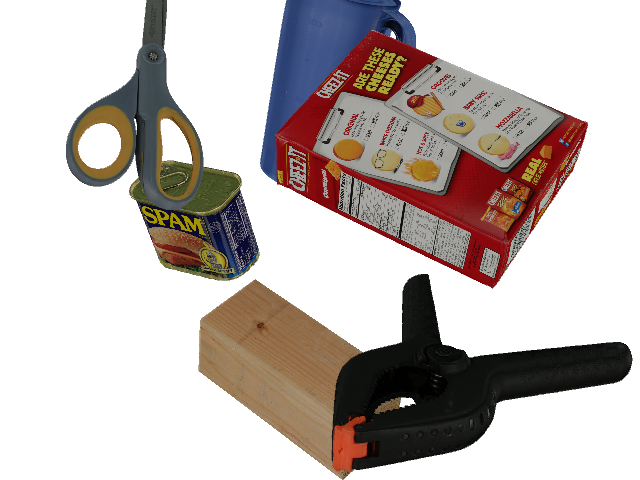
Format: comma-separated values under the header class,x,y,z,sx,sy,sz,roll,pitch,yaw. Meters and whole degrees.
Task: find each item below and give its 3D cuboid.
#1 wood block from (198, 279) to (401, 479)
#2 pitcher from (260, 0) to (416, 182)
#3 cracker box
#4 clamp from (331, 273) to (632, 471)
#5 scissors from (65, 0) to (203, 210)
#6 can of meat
class,x,y,z,sx,sy,sz,roll,pitch,yaw
wood block,-0.024,0.143,1.129,0.206,0.090,0.090,33,49,26
pitcher,0.011,-0.180,1.257,0.145,0.243,0.149,8,23,-13
cracker box,0.093,-0.073,0.907,0.214,0.164,0.072,26,-36,18
clamp,0.068,0.078,0.652,0.165,0.036,0.209,23,31,40
scissors,-0.129,-0.112,0.703,0.096,0.202,0.016,-6,-20,-24
can of meat,-0.109,-0.016,0.945,0.102,0.084,0.057,13,46,31
